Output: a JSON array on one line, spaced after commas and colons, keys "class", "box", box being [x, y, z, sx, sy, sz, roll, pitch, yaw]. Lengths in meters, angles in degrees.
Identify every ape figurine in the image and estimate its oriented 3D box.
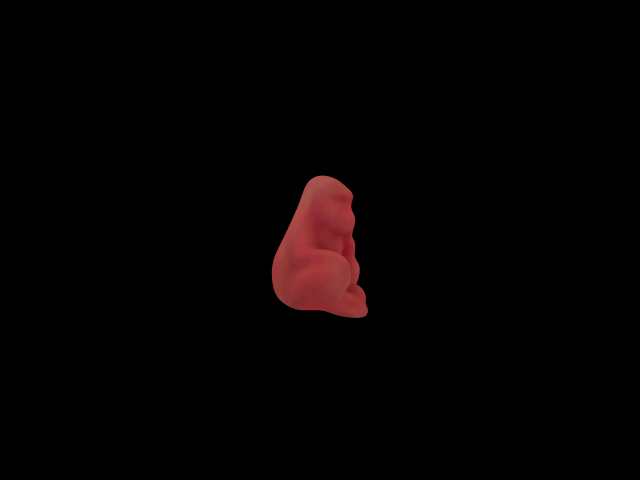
[{"class": "ape figurine", "box": [0.004, 0.001, 0.400, 0.076, 0.092, 0.078, 5, 11, 28]}]
